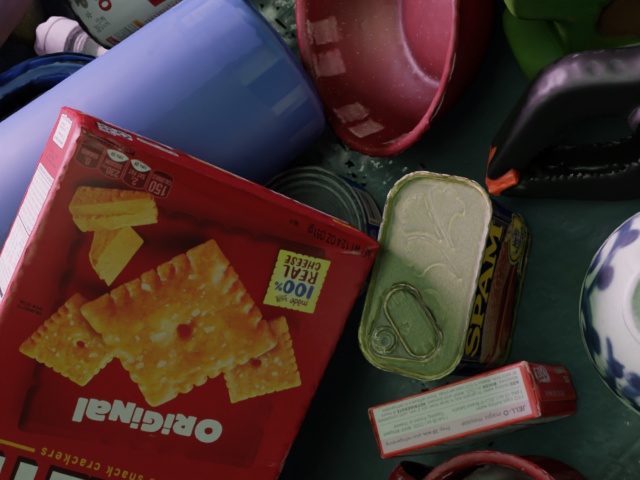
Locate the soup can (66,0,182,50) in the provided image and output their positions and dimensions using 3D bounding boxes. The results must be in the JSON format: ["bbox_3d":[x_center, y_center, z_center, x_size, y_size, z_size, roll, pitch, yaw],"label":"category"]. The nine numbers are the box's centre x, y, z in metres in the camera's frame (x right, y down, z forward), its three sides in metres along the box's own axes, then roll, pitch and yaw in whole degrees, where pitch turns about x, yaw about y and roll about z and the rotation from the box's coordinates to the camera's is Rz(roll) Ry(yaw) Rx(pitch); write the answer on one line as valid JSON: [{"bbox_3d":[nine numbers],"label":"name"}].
[{"bbox_3d":[-0.109,-0.175,0.694,0.102,0.068,0.068,-26,72,23],"label":"soup can"}]

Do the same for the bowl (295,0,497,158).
[{"bbox_3d":[0.047,-0.128,0.588,0.162,0.055,0.162,25,119,56],"label":"bowl"}]

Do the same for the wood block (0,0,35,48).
[{"bbox_3d":[-0.247,-0.139,0.650,0.090,0.091,0.206,36,90,-6],"label":"wood block"}]

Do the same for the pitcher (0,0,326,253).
[{"bbox_3d":[-0.126,-0.041,0.609,0.243,0.145,0.149,-38,109,-5],"label":"pitcher"}]

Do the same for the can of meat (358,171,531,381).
[{"bbox_3d":[0.069,0.022,0.562,0.058,0.083,0.102,11,88,28],"label":"can of meat"}]

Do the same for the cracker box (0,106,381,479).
[{"bbox_3d":[-0.089,0.064,0.531,0.214,0.164,0.072,-66,23,3],"label":"cracker box"}]

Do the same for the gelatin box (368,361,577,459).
[{"bbox_3d":[0.081,0.088,0.553,0.089,0.073,0.030,-22,73,24],"label":"gelatin box"}]

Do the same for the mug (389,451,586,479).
[{"bbox_3d":[0.088,0.146,0.536,0.117,0.081,0.093,24,95,28],"label":"mug"}]

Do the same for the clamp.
[{"bbox_3d":[0.177,-0.060,0.515,0.210,0.164,0.036,-27,36,43],"label":"clamp"}]

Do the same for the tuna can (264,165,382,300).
[{"bbox_3d":[-0.004,0.001,0.633,0.086,0.033,0.086,-4,81,27],"label":"tuna can"}]
